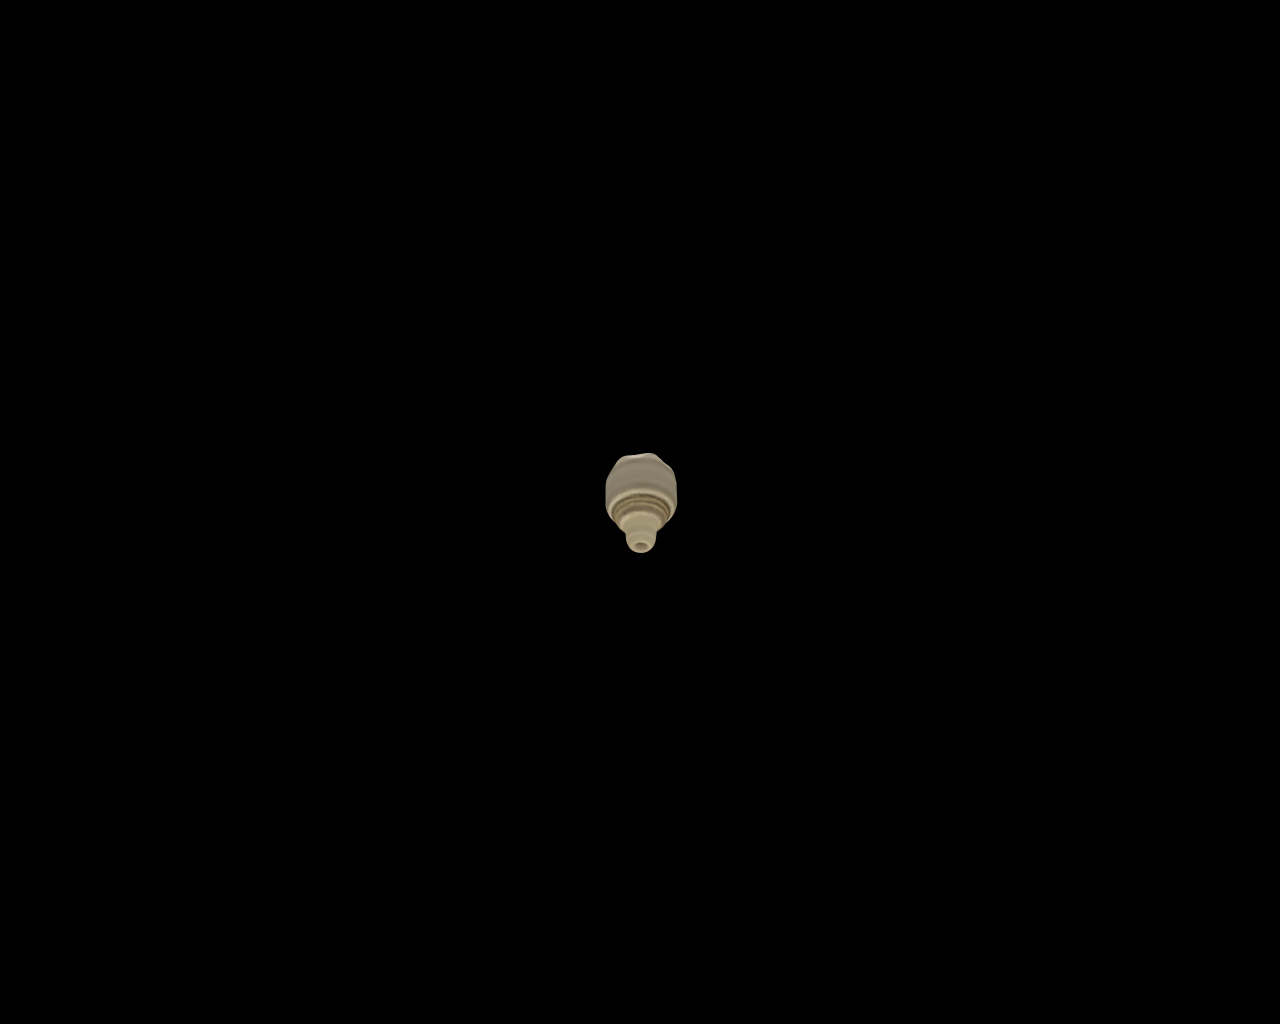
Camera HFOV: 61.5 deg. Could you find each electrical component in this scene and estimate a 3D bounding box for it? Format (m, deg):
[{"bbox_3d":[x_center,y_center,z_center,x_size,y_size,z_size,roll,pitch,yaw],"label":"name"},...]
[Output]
[{"bbox_3d":[0.001,-0.003,0.650,0.043,0.062,0.043,0,-39,0],"label":"electrical component"}]
